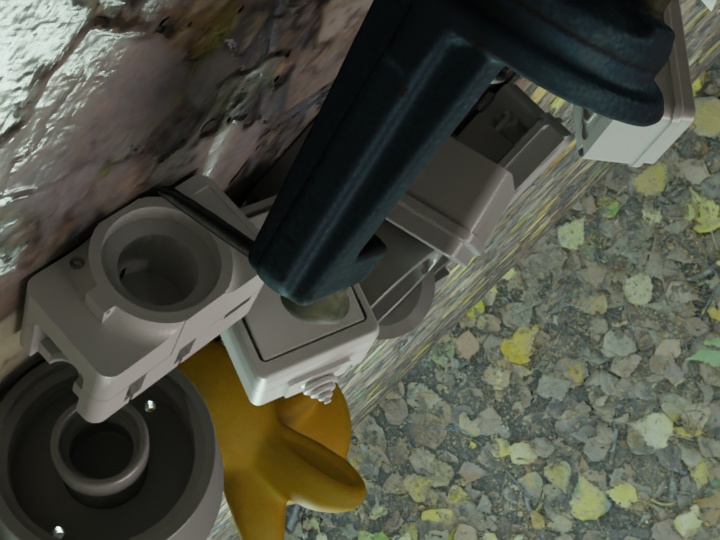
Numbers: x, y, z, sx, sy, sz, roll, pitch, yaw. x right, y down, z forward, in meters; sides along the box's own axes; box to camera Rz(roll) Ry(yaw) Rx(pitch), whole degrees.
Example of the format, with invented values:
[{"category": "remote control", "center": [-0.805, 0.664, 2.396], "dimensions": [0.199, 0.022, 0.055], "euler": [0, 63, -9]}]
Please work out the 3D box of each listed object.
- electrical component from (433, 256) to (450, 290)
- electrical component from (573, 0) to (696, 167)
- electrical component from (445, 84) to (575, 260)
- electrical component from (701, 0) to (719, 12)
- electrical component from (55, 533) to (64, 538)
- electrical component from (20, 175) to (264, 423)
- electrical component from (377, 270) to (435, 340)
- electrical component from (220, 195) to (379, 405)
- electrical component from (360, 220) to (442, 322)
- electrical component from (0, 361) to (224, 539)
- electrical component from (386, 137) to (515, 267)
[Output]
[{"category": "electrical component", "center": [0.023, 0.013, 0.909], "dimensions": [0.096, 0.061, 0.061], "euler": [-40, 171, -26]}, {"category": "electrical component", "center": [0.194, -0.140, 0.777], "dimensions": [0.057, 0.113, 0.078], "euler": [5, 156, -11]}, {"category": "electrical component", "center": [0.090, -0.074, 0.793], "dimensions": [0.121, 0.063, 0.079], "euler": [-47, 171, 21]}, {"category": "electrical component", "center": [0.274, -0.250, 0.795], "dimensions": [0.099, 0.064, 0.099], "euler": [-43, 172, -8]}, {"category": "electrical component", "center": [-0.172, 0.127, 0.545], "dimensions": [0.078, 0.063, 0.121], "euler": [-50, 170, 36]}, {"category": "electrical component", "center": [-0.083, 0.009, 0.426], "dimensions": [0.089, 0.050, 0.055], "euler": [-38, 170, -33]}, {"category": "electrical component", "center": [0.016, 0.013, 0.817], "dimensions": [0.080, 0.080, 0.051], "euler": [-44, 177, -1]}, {"category": "electrical component", "center": [-0.034, 0.017, 0.505], "dimensions": [0.062, 0.096, 0.061], "euler": [-22, 165, -16]}, {"category": "electrical component", "center": [0.000, 0.000, 0.739], "dimensions": [0.108, 0.060, 0.108], "euler": [-43, 172, -8]}, {"category": "electrical component", "center": [-0.114, 0.085, 0.478], "dimensions": [0.108, 0.108, 0.060], "euler": [-40, 165, -25]}, {"category": "electrical component", "center": [0.045, -0.045, 0.644], "dimensions": [0.057, 0.078, 0.113], "euler": [-59, 171, 3]}]
